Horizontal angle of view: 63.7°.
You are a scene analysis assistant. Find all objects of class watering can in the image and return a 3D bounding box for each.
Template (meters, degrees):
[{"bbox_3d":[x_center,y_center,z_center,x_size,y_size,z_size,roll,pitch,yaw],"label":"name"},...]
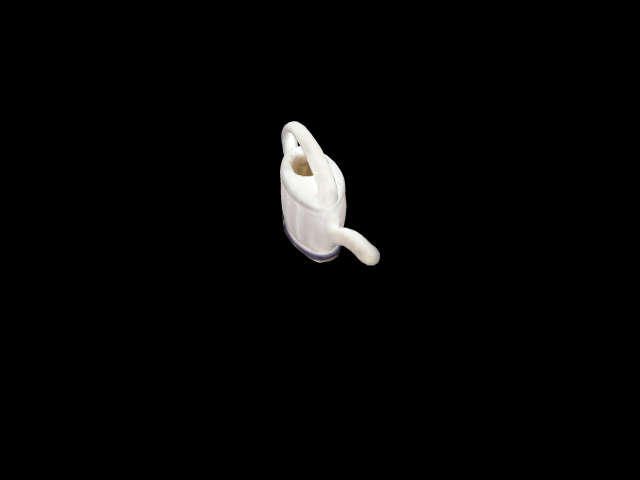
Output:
[{"bbox_3d":[0.003,-0.043,0.850,0.104,0.355,0.219,-17,-37,-13],"label":"watering can"}]
